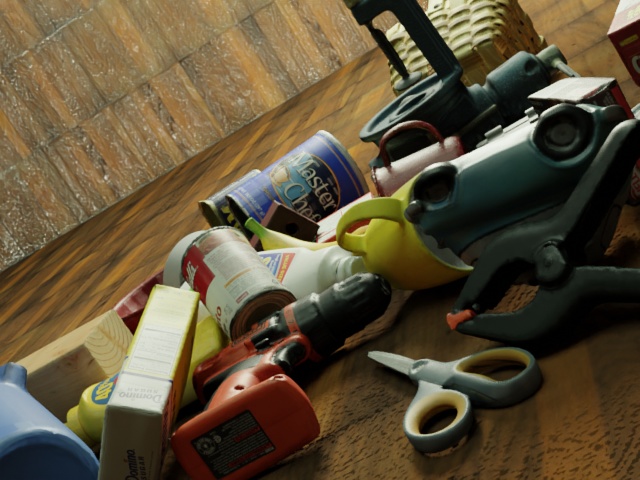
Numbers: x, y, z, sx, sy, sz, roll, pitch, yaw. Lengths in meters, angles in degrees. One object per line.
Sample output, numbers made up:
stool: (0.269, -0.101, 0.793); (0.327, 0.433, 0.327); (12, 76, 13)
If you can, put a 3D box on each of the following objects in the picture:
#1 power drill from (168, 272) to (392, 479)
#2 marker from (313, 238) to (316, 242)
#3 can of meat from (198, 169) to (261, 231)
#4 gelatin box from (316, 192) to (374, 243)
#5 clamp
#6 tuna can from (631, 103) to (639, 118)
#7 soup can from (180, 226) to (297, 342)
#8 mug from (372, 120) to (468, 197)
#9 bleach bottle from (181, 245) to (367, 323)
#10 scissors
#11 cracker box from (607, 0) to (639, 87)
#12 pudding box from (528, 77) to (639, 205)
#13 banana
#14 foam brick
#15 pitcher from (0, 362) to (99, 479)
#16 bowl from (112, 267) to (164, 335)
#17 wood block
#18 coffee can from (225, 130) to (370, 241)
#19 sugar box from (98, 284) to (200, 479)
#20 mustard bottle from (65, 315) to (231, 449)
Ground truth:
power drill: (-0.029, 0.101, 0.801); (0.184, 0.057, 0.187); (-33, 9, 15)
marker: (-0.021, 0.014, 1.200); (0.121, 0.020, 0.020); (-36, 13, -16)
can of meat: (-0.089, -0.027, 1.335); (0.083, 0.102, 0.058); (-34, 11, -18)
gelatin box: (0.033, -0.012, 1.141); (0.073, 0.030, 0.089); (-31, 15, 7)
clamp: (0.154, 0.021, 0.638); (0.172, 0.039, 0.120); (-44, 45, 27)
tuna can: (0.282, -0.096, 0.842); (0.086, 0.033, 0.086); (-31, 12, 7)
soup can: (-0.070, 0.043, 0.935); (0.068, 0.068, 0.102); (-35, 46, -9)
mug: (0.097, -0.051, 0.946); (0.081, 0.117, 0.093); (-25, 9, 13)
bleach bottle: (-0.041, 0.045, 1.024); (0.251, 0.068, 0.102); (-16, 29, 47)
scissors: (0.059, 0.098, 0.686); (0.096, 0.016, 0.202); (-40, 14, -29)
cracker box: (0.388, -0.246, 1.076); (0.164, 0.072, 0.213); (-26, 15, 30)
pudding box: (0.212, -0.079, 0.821); (0.039, 0.090, 0.113); (-31, 11, 0)
banana: (0.002, 0.012, 1.041); (0.198, 0.069, 0.037); (2, 56, 48)
foam brick: (-0.044, 0.004, 1.146); (0.078, 0.053, 0.051); (-61, 12, 3)
pitcher: (-0.263, 0.200, 0.872); (0.144, 0.149, 0.243); (-22, 10, -26)
bowl: (-0.173, 0.071, 1.269); (0.162, 0.055, 0.162); (-31, 12, 7)
wood block: (-0.280, 0.166, 1.085); (0.206, 0.091, 0.090); (-29, 13, 17)
coffee can: (-0.026, -0.049, 1.262); (0.140, 0.103, 0.103); (-35, 13, -11)
sugar box: (-0.127, 0.116, 0.807); (0.048, 0.093, 0.176); (9, 26, -4)
mustard bottle: (-0.157, 0.137, 0.970); (0.192, 0.058, 0.096); (-31, 14, 10)
